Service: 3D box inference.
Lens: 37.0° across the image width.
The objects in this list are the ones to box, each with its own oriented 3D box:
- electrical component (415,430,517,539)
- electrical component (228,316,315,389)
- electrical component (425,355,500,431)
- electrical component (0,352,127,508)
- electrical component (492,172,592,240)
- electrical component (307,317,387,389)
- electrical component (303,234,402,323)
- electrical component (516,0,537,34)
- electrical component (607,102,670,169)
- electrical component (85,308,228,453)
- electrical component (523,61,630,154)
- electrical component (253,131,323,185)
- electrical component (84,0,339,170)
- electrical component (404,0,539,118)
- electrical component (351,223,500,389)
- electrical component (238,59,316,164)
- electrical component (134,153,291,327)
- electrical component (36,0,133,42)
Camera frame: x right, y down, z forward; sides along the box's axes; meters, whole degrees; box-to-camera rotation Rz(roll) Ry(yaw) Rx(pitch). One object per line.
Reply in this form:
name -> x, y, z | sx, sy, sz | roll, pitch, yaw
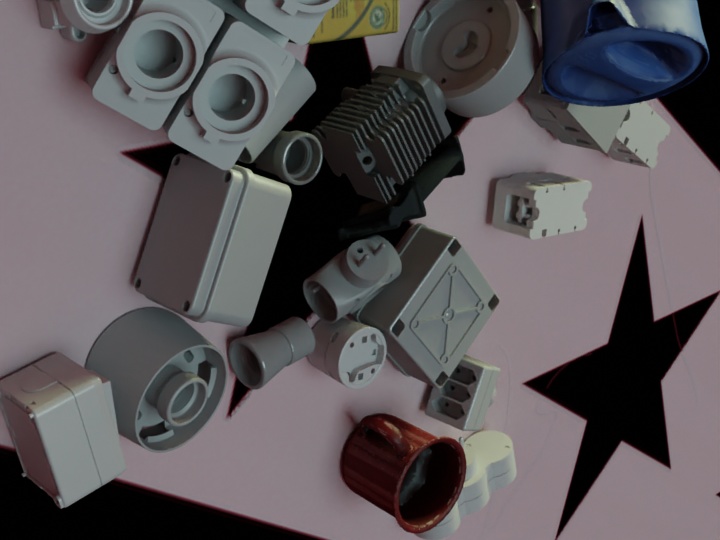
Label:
electrical component -> 0.100, 0.202, 1.080 | 0.138, 0.052, 0.073 | -32, 125, -32
electrical component -> -0.069, 0.064, 0.876 | 0.065, 0.044, 0.044 | -27, 122, -41
electrical component -> 0.110, 0.121, 1.065 | 0.077, 0.047, 0.065 | 14, 95, -58
electrical component -> -0.203, 0.114, 0.748 | 0.061, 0.062, 0.096 | -29, 123, -34
electrical component -> 0.175, -0.065, 1.052 | 0.089, 0.056, 0.050 | -11, 112, -41
electrical component -> -0.013, 0.069, 0.926 | 0.055, 0.047, 0.055 | -17, 116, -39
electrical component -> 0.000, 0.000, 0.897 | 0.077, 0.079, 0.044 | -35, 82, -30
electrical component -> 0.139, -0.236, 0.966 | 0.040, 0.040, 0.078 | -24, 120, -36
electrical component -> 0.271, -0.148, 1.114 | 0.089, 0.056, 0.050 | 26, 86, -46
electrical component -> -0.150, 0.084, 0.805 | 0.099, 0.064, 0.099 | -35, 139, -37
electrical component -> 0.229, -0.204, 1.049 | 0.089, 0.062, 0.150 | 34, 81, -45
electrical component -> -0.058, -0.089, 0.825 | 0.040, 0.046, 0.040 | -17, 116, -39
electrical component -> -0.086, -0.172, 0.703 | 0.105, 0.060, 0.186 | 29, 99, -24
electrical component -> 0.098, -0.180, 0.903 | 0.060, 0.108, 0.108 | 28, 84, -52
electrical component -> 0.061, 0.033, 0.978 | 0.108, 0.056, 0.108 | -54, 134, -15
electrical component -> -0.081, -0.132, 0.788 | 0.077, 0.044, 0.079 | -51, 133, -18
electrical component -> -0.108, -0.022, 0.779 | 0.057, 0.078, 0.113 | 15, 94, -49
electrical component -> -0.175, -0.174, 0.675 | 0.048, 0.055, 0.066 | -24, 120, -36
